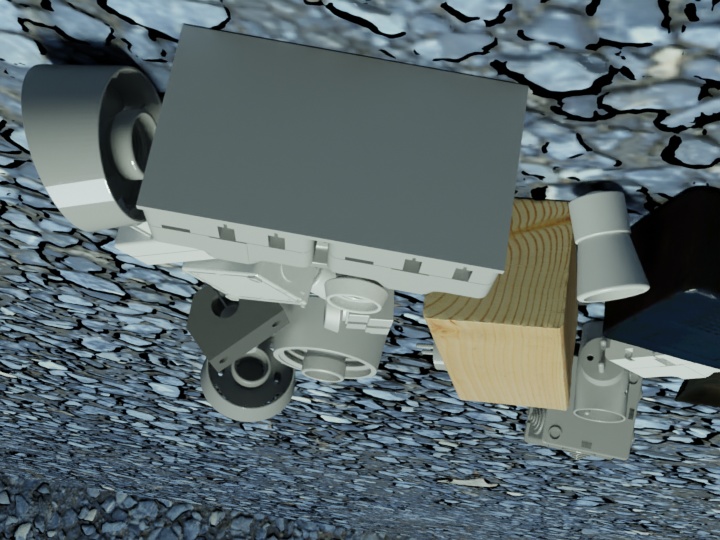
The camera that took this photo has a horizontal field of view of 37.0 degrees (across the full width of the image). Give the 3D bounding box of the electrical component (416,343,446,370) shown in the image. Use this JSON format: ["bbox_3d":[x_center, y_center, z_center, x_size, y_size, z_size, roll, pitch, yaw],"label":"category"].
[{"bbox_3d":[0.091,0.074,0.982,0.079,0.043,0.077,2,159,21],"label":"electrical component"}]

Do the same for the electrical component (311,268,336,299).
[{"bbox_3d":[-0.037,0.000,0.853,0.061,0.035,0.035,26,155,-31],"label":"electrical component"}]

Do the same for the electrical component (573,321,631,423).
[{"bbox_3d":[0.201,0.079,0.889,0.043,0.077,0.079,5,160,16],"label":"electrical component"}]

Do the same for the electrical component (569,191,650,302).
[{"bbox_3d":[0.151,-0.016,0.664,0.044,0.065,0.044,-7,169,-2],"label":"electrical component"}]

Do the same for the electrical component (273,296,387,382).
[{"bbox_3d":[-0.030,0.071,1.010,0.108,0.060,0.108,9,161,3],"label":"electrical component"}]

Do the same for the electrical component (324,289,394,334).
[{"bbox_3d":[-0.002,0.029,0.903,0.055,0.048,0.066,4,162,-4],"label":"electrical component"}]

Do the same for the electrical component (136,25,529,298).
[{"bbox_3d":[-0.013,-0.055,0.579,0.186,0.105,0.060,10,161,0],"label":"electrical component"}]

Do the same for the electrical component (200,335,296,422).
[{"bbox_3d":[-0.113,0.106,1.101,0.099,0.099,0.064,12,154,-5],"label":"electrical component"}]

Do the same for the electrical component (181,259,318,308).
[{"bbox_3d":[-0.084,-0.014,0.809,0.096,0.061,0.062,4,161,39],"label":"electrical component"}]

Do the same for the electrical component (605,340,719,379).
[{"bbox_3d":[0.245,0.051,0.830,0.056,0.050,0.089,26,156,-36],"label":"electrical component"}]

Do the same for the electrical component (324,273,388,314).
[{"bbox_3d":[0.000,0.000,0.802,0.048,0.055,0.066,6,160,11],"label":"electrical component"}]

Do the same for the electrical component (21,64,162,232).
[{"bbox_3d":[-0.152,-0.072,0.623,0.064,0.099,0.099,-2,158,16],"label":"electrical component"}]

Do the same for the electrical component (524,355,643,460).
[{"bbox_3d":[0.205,0.123,0.982,0.100,0.099,0.048,13,173,-7],"label":"electrical component"}]

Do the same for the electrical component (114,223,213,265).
[{"bbox_3d":[-0.145,-0.041,0.773,0.083,0.047,0.076,-4,156,36],"label":"electrical component"}]

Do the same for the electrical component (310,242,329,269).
[{"bbox_3d":[-0.025,-0.048,0.673,0.108,0.060,0.108,9,161,3],"label":"electrical component"}]

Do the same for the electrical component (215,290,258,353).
[{"bbox_3d":[-0.117,0.049,1.010,0.055,0.047,0.055,9,161,3],"label":"electrical component"}]
